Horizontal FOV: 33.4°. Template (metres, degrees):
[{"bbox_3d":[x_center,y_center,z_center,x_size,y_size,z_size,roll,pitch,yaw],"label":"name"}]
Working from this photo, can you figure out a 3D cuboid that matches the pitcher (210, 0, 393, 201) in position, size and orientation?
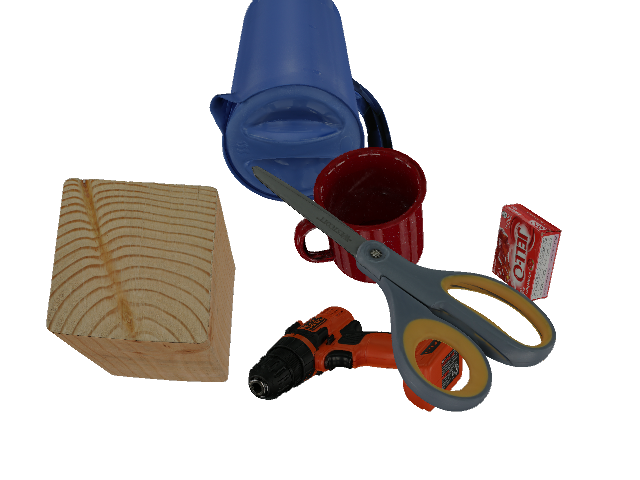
[{"bbox_3d":[-0.018,-0.156,1.078,0.145,0.149,0.243,-16,38,12],"label":"pitcher"}]

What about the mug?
[{"bbox_3d":[0.034,-0.013,0.898,0.117,0.093,0.081,-23,-40,-10],"label":"mug"}]

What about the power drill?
[{"bbox_3d":[0.040,0.125,1.102,0.188,0.057,0.184,8,23,28],"label":"power drill"}]

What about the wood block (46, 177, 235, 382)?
[{"bbox_3d":[-0.106,0.034,0.688,0.090,0.091,0.206,4,-13,-1],"label":"wood block"}]

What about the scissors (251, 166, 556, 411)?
[{"bbox_3d":[0.028,0.026,0.582,0.202,0.016,0.096,24,51,14],"label":"scissors"}]

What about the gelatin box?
[{"bbox_3d":[0.231,0.013,1.206,0.030,0.089,0.073,-10,31,-26],"label":"gelatin box"}]
